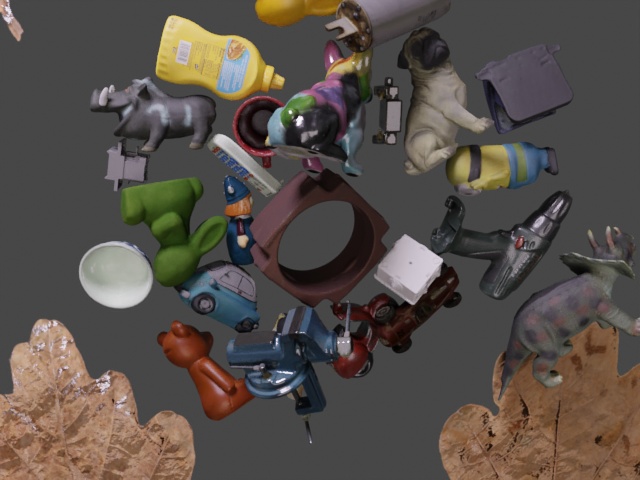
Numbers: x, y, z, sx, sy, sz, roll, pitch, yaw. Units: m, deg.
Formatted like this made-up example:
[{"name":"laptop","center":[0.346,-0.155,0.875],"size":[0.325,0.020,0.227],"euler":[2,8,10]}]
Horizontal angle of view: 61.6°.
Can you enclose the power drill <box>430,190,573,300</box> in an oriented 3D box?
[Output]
[{"name":"power drill","center":[0.318,-0.014,0.969],"size":[0.207,0.086,0.231],"euler":[16,110,-19]}]

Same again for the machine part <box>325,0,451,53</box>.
[{"name":"machine part","center":[0.110,-0.338,0.791],"size":[0.243,0.079,0.079],"euler":[-31,113,-26]}]

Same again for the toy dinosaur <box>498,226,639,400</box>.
[{"name":"toy dinosaur","center":[0.451,0.144,1.018],"size":[0.405,0.131,0.192],"euler":[-42,96,14]}]

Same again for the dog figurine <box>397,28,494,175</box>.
[{"name":"dog figurine","center":[0.165,-0.222,0.875],"size":[0.172,0.121,0.190],"euler":[-39,94,7]}]

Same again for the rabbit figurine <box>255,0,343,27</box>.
[{"name":"rabbit figurine","center":[-0.029,-0.394,0.792],"size":[0.162,0.122,0.173],"euler":[19,121,-22]}]

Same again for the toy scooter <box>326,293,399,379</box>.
[{"name":"toy scooter","center":[0.057,0.170,0.992],"size":[0.135,0.075,0.183],"euler":[23,102,-33]}]

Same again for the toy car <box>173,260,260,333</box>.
[{"name":"toy car","center":[-0.166,0.090,0.943],"size":[0.161,0.109,0.103],"euler":[31,86,-24]}]

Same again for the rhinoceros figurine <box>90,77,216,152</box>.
[{"name":"rhinoceros figurine","center":[-0.260,-0.197,0.844],"size":[0.190,0.073,0.112],"euler":[4,110,-7]}]

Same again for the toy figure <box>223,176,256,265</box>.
[{"name":"toy figure","center":[-0.137,-0.035,0.920],"size":[0.058,0.064,0.154],"euler":[-16,111,-39]}]

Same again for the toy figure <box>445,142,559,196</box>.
[{"name":"toy figure","center":[0.307,-0.127,0.919],"size":[0.180,0.082,0.089],"euler":[-12,75,6]}]

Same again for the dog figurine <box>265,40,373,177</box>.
[{"name":"dog figurine","center":[0.014,-0.214,0.804],"size":[0.109,0.191,0.219],"euler":[4,80,35]}]

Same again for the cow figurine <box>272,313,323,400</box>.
[{"name":"cow figurine","center":[-0.056,0.221,1.015],"size":[0.098,0.068,0.167],"euler":[15,104,-5]}]

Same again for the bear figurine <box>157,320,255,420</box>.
[{"name":"bear figurine","center":[-0.203,0.227,0.994],"size":[0.196,0.132,0.120],"euler":[57,134,9]}]

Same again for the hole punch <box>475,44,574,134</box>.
[{"name":"hole punch","center":[0.335,-0.245,0.888],"size":[0.142,0.092,0.115],"euler":[-21,81,5]}]

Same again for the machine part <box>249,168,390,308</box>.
[{"name":"machine part","center":[-0.002,-0.003,0.905],"size":[0.201,0.087,0.200],"euler":[-46,124,6]}]

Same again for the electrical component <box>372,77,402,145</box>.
[{"name":"electrical component","center":[0.107,-0.206,0.872],"size":[0.045,0.078,0.102],"euler":[-3,118,-6]}]

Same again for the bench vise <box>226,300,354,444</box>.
[{"name":"bench vise","center":[-0.035,0.223,0.922],"size":[0.224,0.129,0.240],"euler":[-14,121,7]}]

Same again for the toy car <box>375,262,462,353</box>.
[{"name":"toy car","center":[0.186,0.122,0.982],"size":[0.202,0.053,0.089],"euler":[-35,109,-19]}]

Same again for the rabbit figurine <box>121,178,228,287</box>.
[{"name":"rabbit figurine","center":[-0.240,-0.012,0.892],"size":[0.159,0.121,0.170],"euler":[-12,96,-23]}]
